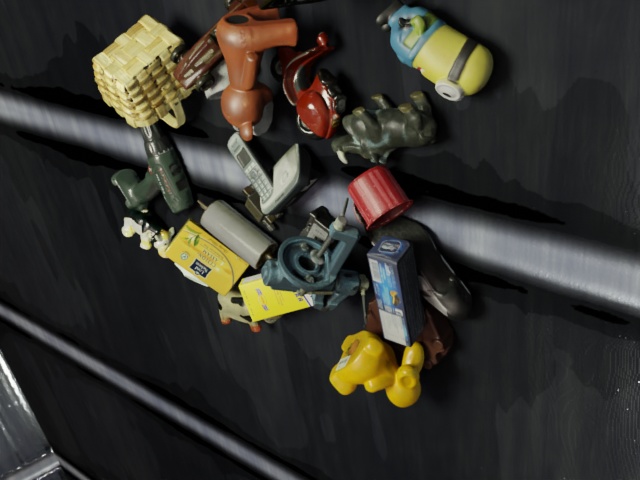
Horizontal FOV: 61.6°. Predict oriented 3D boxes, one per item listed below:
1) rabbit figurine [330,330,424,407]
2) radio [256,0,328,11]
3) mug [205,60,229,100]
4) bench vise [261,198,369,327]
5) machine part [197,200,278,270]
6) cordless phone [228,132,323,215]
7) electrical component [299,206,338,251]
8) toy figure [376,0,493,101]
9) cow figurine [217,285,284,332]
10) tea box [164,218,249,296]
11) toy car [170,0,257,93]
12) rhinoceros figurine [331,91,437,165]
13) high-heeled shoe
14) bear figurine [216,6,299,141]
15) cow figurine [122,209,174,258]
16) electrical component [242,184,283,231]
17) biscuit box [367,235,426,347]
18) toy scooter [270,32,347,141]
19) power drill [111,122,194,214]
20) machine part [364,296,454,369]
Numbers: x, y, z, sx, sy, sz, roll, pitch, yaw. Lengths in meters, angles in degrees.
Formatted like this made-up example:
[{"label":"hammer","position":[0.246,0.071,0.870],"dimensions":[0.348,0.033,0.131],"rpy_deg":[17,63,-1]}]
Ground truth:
[{"label":"rabbit figurine","position":[0.132,0.251,1.037],"dimensions":[0.173,0.122,0.162],"rpy_deg":[43,128,-10]},{"label":"radio","position":[0.012,-0.380,0.734],"dimensions":[0.131,0.229,0.073],"rpy_deg":[-10,105,44]},{"label":"mug","position":[-0.181,-0.332,1.011],"dimensions":[0.110,0.081,0.107],"rpy_deg":[-18,98,19]},{"label":"bench vise","position":[0.016,0.044,1.001],"dimensions":[0.224,0.129,0.240],"rpy_deg":[17,135,-13]},{"label":"machine part","position":[-0.180,-0.012,1.194],"dimensions":[0.243,0.079,0.079],"rpy_deg":[36,132,13]},{"label":"cordless phone","position":[-0.097,-0.154,1.049],"dimensions":[0.184,0.089,0.146],"rpy_deg":[53,134,4]},{"label":"electrical component","position":[-0.002,-0.003,1.088],"dimensions":[0.075,0.048,0.119],"rpy_deg":[41,131,11]},{"label":"toy figure","position":[0.167,-0.279,0.780],"dimensions":[0.180,0.082,0.089],"rpy_deg":[47,135,8]},{"label":"cow figurine","position":[-0.163,0.149,1.275],"dimensions":[0.195,0.085,0.127],"rpy_deg":[7,126,34]},{"label":"tea box","position":[-0.257,0.038,1.225],"dimensions":[0.169,0.098,0.068],"rpy_deg":[36,179,-16]},{"label":"toy car","position":[-0.181,-0.350,0.952],"dimensions":[0.202,0.053,0.089],"rpy_deg":[-40,88,6]},{"label":"rhinoceros figurine","position":[0.103,-0.181,0.895],"dimensions":[0.190,0.073,0.112],"rpy_deg":[-3,124,36]},{"label":"high-heeled shoe","position":[0.178,0.049,0.992],"dimensions":[0.249,0.086,0.145],"rpy_deg":[43,168,32]},{"label":"bear figurine","position":[-0.109,-0.279,0.909],"dimensions":[0.120,0.132,0.195],"rpy_deg":[-126,24,-44]},{"label":"cow figurine","position":[-0.430,-0.027,1.380],"dimensions":[0.167,0.068,0.098],"rpy_deg":[31,124,17]},{"label":"electrical component","position":[-0.122,-0.073,1.139],"dimensions":[0.102,0.045,0.078],"rpy_deg":[49,164,6]},{"label":"biscuit box","position":[0.135,0.090,0.932],"dimensions":[0.059,0.063,0.202],"rpy_deg":[14,133,35]},{"label":"toy scooter","position":[-0.008,-0.269,0.914],"dimensions":[0.135,0.075,0.184],"rpy_deg":[-35,82,46]},{"label":"power drill","position":[-0.406,-0.162,1.281],"dimensions":[0.207,0.086,0.231],"rpy_deg":[-18,107,34]},{"label":"machine part","position":[0.171,0.171,1.056],"dimensions":[0.180,0.056,0.179],"rpy_deg":[19,125,29]}]
